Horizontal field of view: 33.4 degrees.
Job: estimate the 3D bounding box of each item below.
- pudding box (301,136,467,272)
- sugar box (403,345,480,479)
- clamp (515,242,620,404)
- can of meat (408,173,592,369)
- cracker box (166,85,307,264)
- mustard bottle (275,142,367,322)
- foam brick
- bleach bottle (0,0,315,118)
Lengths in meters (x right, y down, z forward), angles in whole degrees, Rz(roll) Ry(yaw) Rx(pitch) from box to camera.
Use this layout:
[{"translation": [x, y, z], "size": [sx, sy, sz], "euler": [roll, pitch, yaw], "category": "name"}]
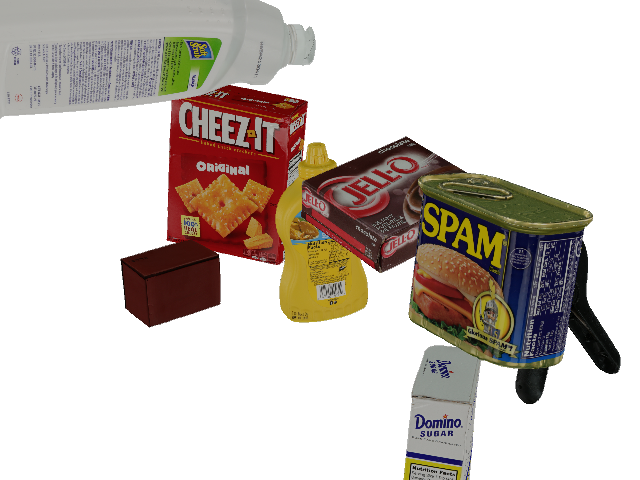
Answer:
[{"translation": [0.055, -0.030, 0.802], "size": [0.113, 0.039, 0.090], "euler": [-24, 45, -35], "category": "pudding box"}, {"translation": [0.079, 0.169, 0.731], "size": [0.048, 0.176, 0.093], "euler": [5, 16, 11], "category": "sugar box"}, {"translation": [0.195, 0.054, 0.911], "size": [0.120, 0.171, 0.039], "euler": [-23, 7, -40], "category": "clamp"}, {"translation": [0.095, 0.015, 0.592], "size": [0.057, 0.084, 0.102], "euler": [-6, 20, -32], "category": "can of meat"}, {"translation": [-0.112, -0.087, 1.384], "size": [0.164, 0.214, 0.072], "euler": [13, 28, 14], "category": "cracker box"}, {"translation": [0.000, -0.011, 1.146], "size": [0.096, 0.192, 0.058], "euler": [-9, 22, -16], "category": "mustard bottle"}, {"translation": [-0.138, 0.038, 0.989], "size": [0.078, 0.051, 0.053], "euler": [-17, 26, -31], "category": "foam brick"}, {"translation": [-0.129, -0.140, 0.799], "size": [0.250, 0.068, 0.103], "euler": [-3, -35, -17], "category": "bleach bottle"}]
